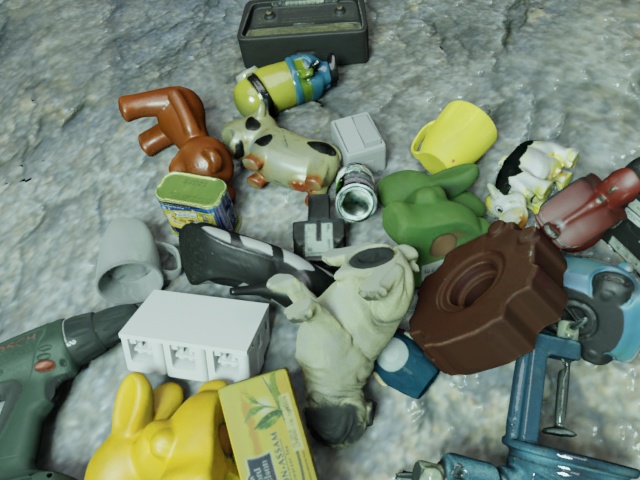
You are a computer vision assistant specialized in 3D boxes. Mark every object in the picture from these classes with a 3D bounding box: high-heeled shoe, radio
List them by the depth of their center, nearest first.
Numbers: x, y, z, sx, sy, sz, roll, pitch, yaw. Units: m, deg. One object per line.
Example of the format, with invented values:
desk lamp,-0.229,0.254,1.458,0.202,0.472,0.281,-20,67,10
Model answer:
high-heeled shoe,-0.084,0.025,0.685,0.145,0.086,0.249,-3,21,-32
radio,-0.027,-0.382,0.981,0.230,0.073,0.131,-1,55,5

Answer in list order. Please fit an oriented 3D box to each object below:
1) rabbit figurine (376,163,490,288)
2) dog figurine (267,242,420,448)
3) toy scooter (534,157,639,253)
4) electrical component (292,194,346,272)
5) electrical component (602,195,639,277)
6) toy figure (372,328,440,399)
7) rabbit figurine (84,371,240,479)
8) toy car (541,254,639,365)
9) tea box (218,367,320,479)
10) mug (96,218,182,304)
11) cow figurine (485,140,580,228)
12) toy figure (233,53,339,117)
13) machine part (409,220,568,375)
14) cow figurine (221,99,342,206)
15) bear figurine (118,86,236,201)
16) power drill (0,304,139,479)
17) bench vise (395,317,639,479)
rabbit figurine,0.138,-0.046,0.704,0.159,0.121,0.170,-22,40,-1
dog figurine,0.045,0.113,0.571,0.172,0.190,0.121,-19,22,-1
toy scooter,0.300,-0.024,0.633,0.135,0.183,0.075,-30,74,-11
electrical component,-0.001,-0.002,0.726,0.075,0.047,0.119,-6,54,1
electrical component,0.411,-0.015,0.642,0.058,0.134,0.115,-26,58,-13
toy figure,0.068,0.118,0.629,0.155,0.057,0.064,37,56,28
rabbit figurine,-0.169,0.217,0.552,0.173,0.121,0.162,-25,61,11
toy car,0.300,0.065,0.626,0.162,0.109,0.103,19,33,36
tea box,-0.040,0.213,0.515,0.068,0.098,0.169,-17,77,-6
mug,-0.245,0.019,0.721,0.109,0.080,0.107,-5,47,-21
cow figurine,0.273,-0.075,0.738,0.098,0.068,0.167,32,61,31
toy figure,-0.056,-0.256,0.893,0.180,0.082,0.089,-15,53,-8
machine part,0.172,0.058,0.569,0.056,0.179,0.179,43,61,-15
cow figurine,-0.061,-0.136,0.805,0.195,0.085,0.127,21,58,15
bear figurine,-0.207,-0.136,0.803,0.132,0.120,0.196,-21,61,-5
power drill,-0.307,0.184,0.608,0.232,0.085,0.207,-15,59,-3
bench vise,0.202,0.189,0.514,0.224,0.128,0.240,13,75,5
